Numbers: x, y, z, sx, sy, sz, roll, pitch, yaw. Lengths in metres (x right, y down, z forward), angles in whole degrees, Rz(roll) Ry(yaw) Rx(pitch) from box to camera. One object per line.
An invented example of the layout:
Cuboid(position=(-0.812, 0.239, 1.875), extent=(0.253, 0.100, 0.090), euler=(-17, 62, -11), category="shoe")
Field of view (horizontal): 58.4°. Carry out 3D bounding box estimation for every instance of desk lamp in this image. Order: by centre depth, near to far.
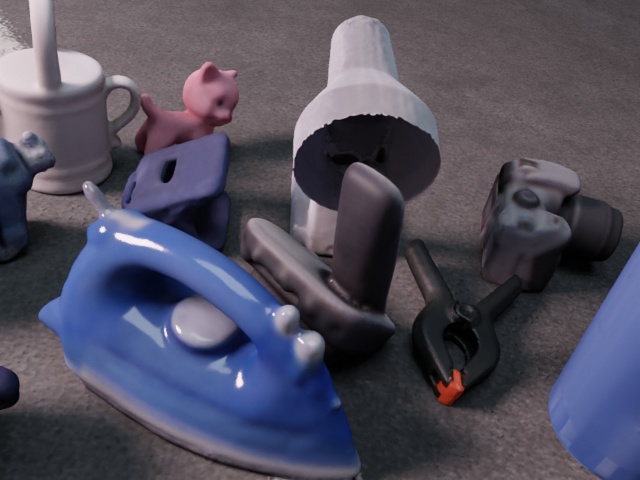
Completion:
Cuboid(position=(0.028, -0.083, 0.540), extent=(0.118, 0.213, 0.203), euler=(5, 40, -8), category="desk lamp")

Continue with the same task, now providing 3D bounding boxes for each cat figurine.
Cuboid(position=(-0.144, -0.149, 0.648), extent=(0.128, 0.118, 0.067), euler=(-17, 48, -30), category="cat figurine")

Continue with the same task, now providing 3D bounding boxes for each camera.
Cuboid(position=(0.250, -0.020, 0.610), extent=(0.136, 0.101, 0.143), euler=(16, 40, 4), category="camera")

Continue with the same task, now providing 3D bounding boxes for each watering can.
Cuboid(position=(-0.268, -0.148, 0.555), extent=(0.173, 0.194, 0.100), euler=(-23, 51, -35), category="watering can")

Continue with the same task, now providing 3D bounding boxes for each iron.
Cuboid(position=(-0.072, 0.061, 0.401), extent=(0.257, 0.141, 0.119), euler=(26, 42, 16), category="iron")

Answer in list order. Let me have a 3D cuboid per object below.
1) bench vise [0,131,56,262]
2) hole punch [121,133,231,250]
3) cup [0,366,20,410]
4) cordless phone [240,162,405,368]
Cuboid(position=(-0.324, -0.071, 0.431), extent=(0.121, 0.220, 0.208), euler=(31, 43, 21), category="bench vise")
Cuboid(position=(-0.137, -0.050, 0.554), extent=(0.101, 0.091, 0.108), euler=(5, 40, -9), category="hole punch")
Cuboid(position=(-0.237, 0.099, 0.351), extent=(0.118, 0.095, 0.091), euler=(10, 40, -2), category="cup")
Cuboid(position=(0.004, 0.002, 0.456), extent=(0.147, 0.185, 0.094), euler=(37, 46, 27), category="cordless phone")
